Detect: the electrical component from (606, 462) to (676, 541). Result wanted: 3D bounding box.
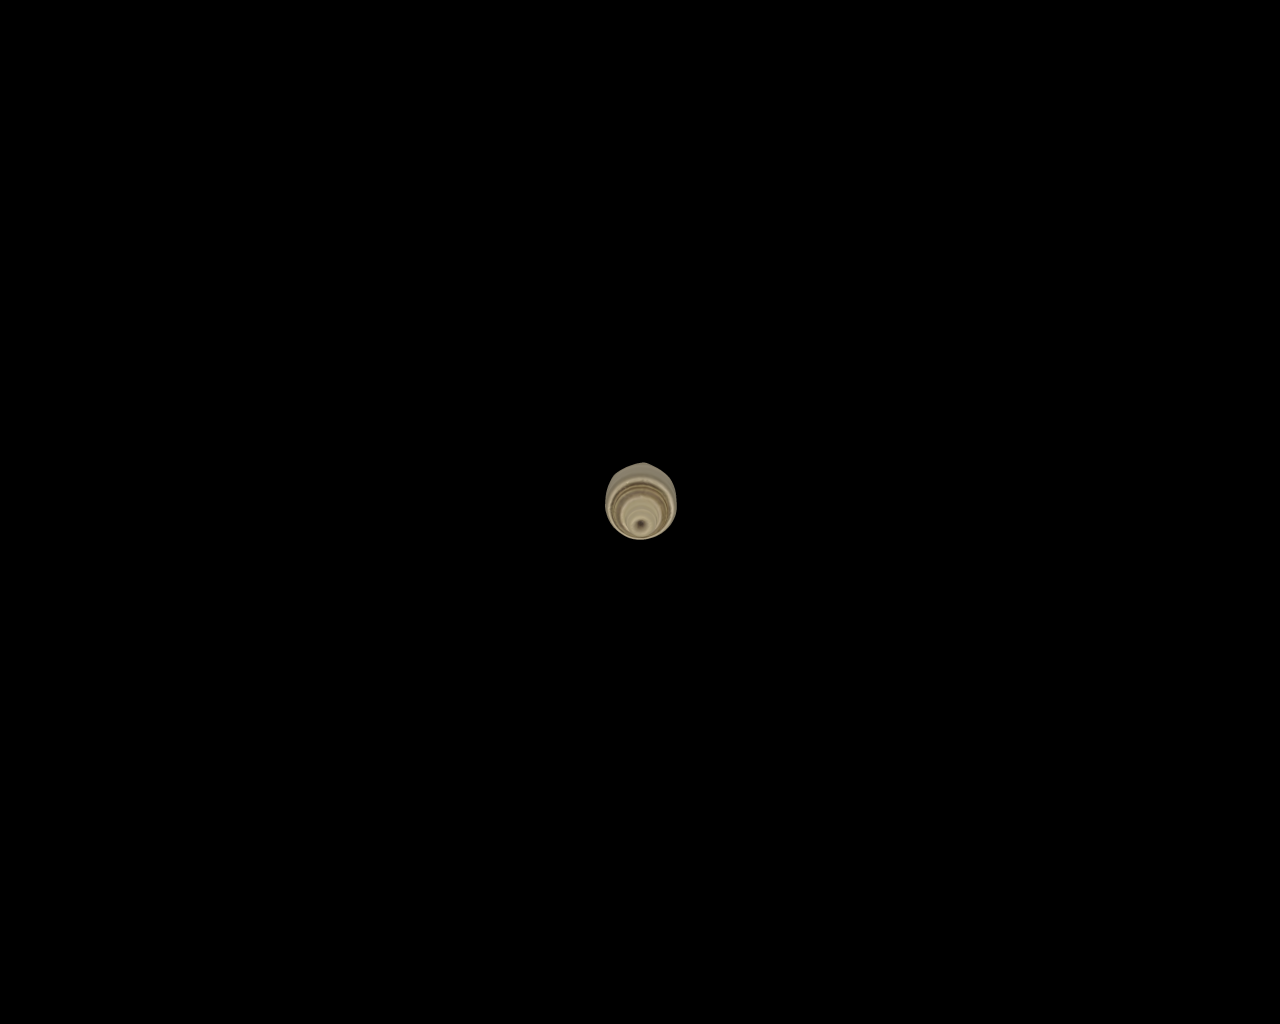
[{"bbox_3d":[0.001,-0.003,0.650,0.043,0.043,0.062,0,21,0],"label":"electrical component"}]
